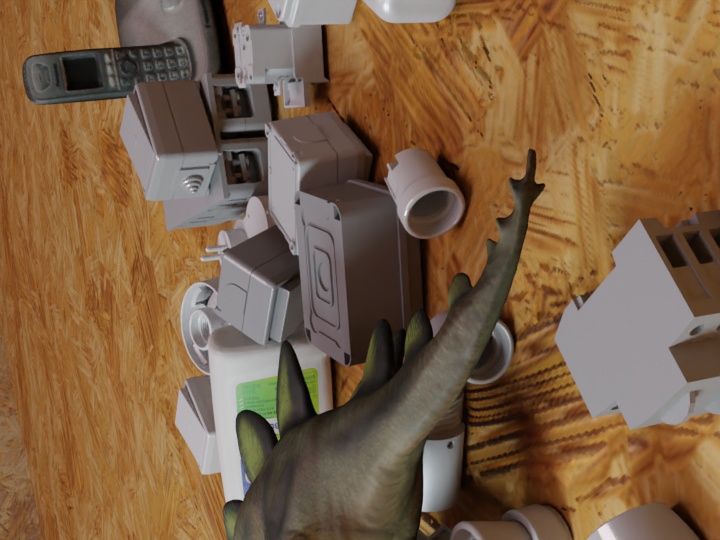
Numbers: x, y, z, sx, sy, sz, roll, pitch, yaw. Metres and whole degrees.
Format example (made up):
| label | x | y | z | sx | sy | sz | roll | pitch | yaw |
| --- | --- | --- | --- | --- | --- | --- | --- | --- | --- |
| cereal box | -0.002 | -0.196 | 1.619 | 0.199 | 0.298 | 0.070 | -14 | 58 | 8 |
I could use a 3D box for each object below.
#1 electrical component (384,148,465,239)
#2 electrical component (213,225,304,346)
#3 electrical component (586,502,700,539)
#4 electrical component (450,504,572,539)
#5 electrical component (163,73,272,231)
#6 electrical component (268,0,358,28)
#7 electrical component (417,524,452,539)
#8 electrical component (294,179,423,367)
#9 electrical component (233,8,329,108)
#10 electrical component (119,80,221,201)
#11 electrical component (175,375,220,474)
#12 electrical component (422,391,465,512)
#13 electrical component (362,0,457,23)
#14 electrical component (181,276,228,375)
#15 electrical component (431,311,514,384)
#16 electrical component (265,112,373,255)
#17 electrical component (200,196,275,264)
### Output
| label | x | y | z | sx | sy | sz | roll | pitch | yaw |
| --- | --- | --- | --- | --- | --- | --- | --- | --- | --- |
| electrical component | 0.038 | -0.048 | 0.661 | 0.046 | 0.040 | 0.040 | -115 | 30 | -46 |
| electrical component | -0.056 | 0.007 | 0.827 | 0.061 | 0.096 | 0.061 | 32 | 130 | 24 |
| electrical component | 0.135 | 0.162 | 0.504 | 0.077 | 0.043 | 0.079 | 65 | 149 | 33 |
| electrical component | 0.084 | 0.156 | 0.596 | 0.045 | 0.055 | 0.045 | 28 | 121 | 60 |
| electrical component | -0.130 | -0.103 | 0.975 | 0.186 | 0.060 | 0.105 | -15 | 83 | 65 |
| electrical component | -0.036 | -0.243 | 0.743 | 0.108 | 0.056 | 0.108 | 64 | 149 | 34 |
| electrical component | 0.058 | 0.214 | 0.648 | 0.063 | 0.079 | 0.121 | 60 | 164 | -24 |
| electrical component | 0.000 | 0.000 | 0.724 | 0.078 | 0.057 | 0.113 | 25 | 122 | 60 |
| electrical component | -0.062 | -0.163 | 0.812 | 0.042 | 0.064 | 0.081 | -166 | 71 | -64 |
| electrical component | -0.157 | -0.101 | 0.886 | 0.096 | 0.061 | 0.061 | 70 | 152 | 26 |
| electrical component | -0.142 | 0.156 | 1.069 | 0.096 | 0.061 | 0.061 | 58 | 145 | 42 |
| electrical component | 0.044 | 0.107 | 0.682 | 0.043 | 0.043 | 0.081 | 35 | 127 | 58 |
| electrical component | 0.031 | -0.193 | 0.617 | 0.059 | 0.054 | 0.095 | 55 | 143 | 45 |
| electrical component | -0.128 | 0.053 | 1.037 | 0.099 | 0.064 | 0.099 | 12 | 106 | 48 |
| electrical component | 0.062 | 0.043 | 0.633 | 0.046 | 0.040 | 0.040 | -164 | 69 | -69 |
| electrical component | -0.030 | -0.058 | 0.782 | 0.061 | 0.061 | 0.096 | -125 | 30 | -46 |
| electrical component | -0.098 | -0.017 | 0.915 | 0.138 | 0.074 | 0.052 | -48 | 53 | 58 |
